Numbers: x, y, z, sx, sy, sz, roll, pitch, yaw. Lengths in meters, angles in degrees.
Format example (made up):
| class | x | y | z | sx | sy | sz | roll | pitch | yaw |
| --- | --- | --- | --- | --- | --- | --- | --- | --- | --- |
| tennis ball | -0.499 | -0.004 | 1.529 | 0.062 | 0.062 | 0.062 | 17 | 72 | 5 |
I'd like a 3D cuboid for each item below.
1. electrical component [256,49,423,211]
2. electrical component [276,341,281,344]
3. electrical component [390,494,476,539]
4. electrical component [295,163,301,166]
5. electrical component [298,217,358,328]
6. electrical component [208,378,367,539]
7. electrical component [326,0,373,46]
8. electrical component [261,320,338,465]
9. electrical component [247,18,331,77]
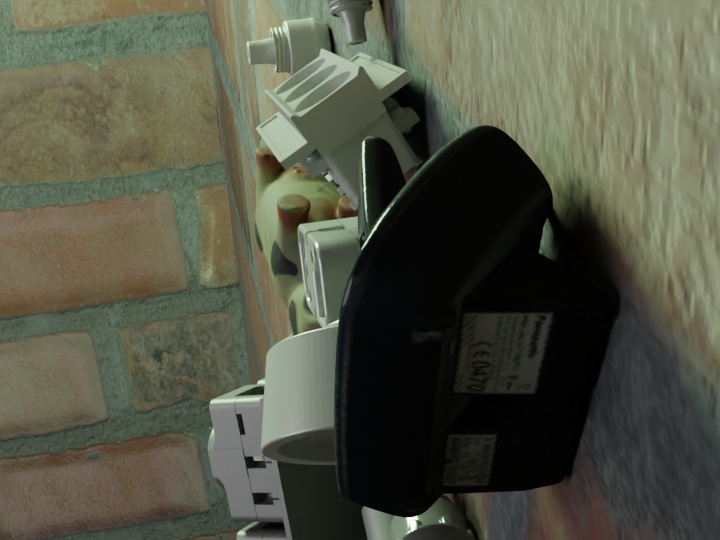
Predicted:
| class | x | y | z | sx | sy | sz | roll | pitch | yaw |
| --- | --- | --- | --- | --- | --- | --- | --- | --- | --- |
| electrical component | -0.011 | -0.081 | 0.601 | 0.063 | 0.079 | 0.121 | 54 | 180 | -19 |
| electrical component | -0.004 | 0.061 | 0.639 | 0.076 | 0.083 | 0.047 | 170 | 92 | -81 |
| electrical component | 0.037 | 0.141 | 0.586 | 0.062 | 0.048 | 0.048 | -100 | 6 | -62 |
| electrical component | -0.041 | -0.086 | 0.877 | 0.040 | 0.040 | 0.078 | -111 | 16 | -55 |
| electrical component | 0.000 | 0.000 | 0.638 | 0.095 | 0.059 | 0.053 | -136 | 38 | -75 |
| electrical component | -0.045 | 0.172 | 0.793 | 0.105 | 0.060 | 0.186 | -18 | -82 | -56 |
| electrical component | -0.007 | -0.160 | 0.618 | 0.035 | 0.035 | 0.061 | 173 | 88 | -81 |
| electrical component | 0.004 | 0.057 | 0.531 | 0.108 | 0.108 | 0.060 | 107 | 160 | -69 |
| electrical component | -0.054 | -0.168 | 0.817 | 0.043 | 0.062 | 0.043 | 172 | 90 | -81 |
